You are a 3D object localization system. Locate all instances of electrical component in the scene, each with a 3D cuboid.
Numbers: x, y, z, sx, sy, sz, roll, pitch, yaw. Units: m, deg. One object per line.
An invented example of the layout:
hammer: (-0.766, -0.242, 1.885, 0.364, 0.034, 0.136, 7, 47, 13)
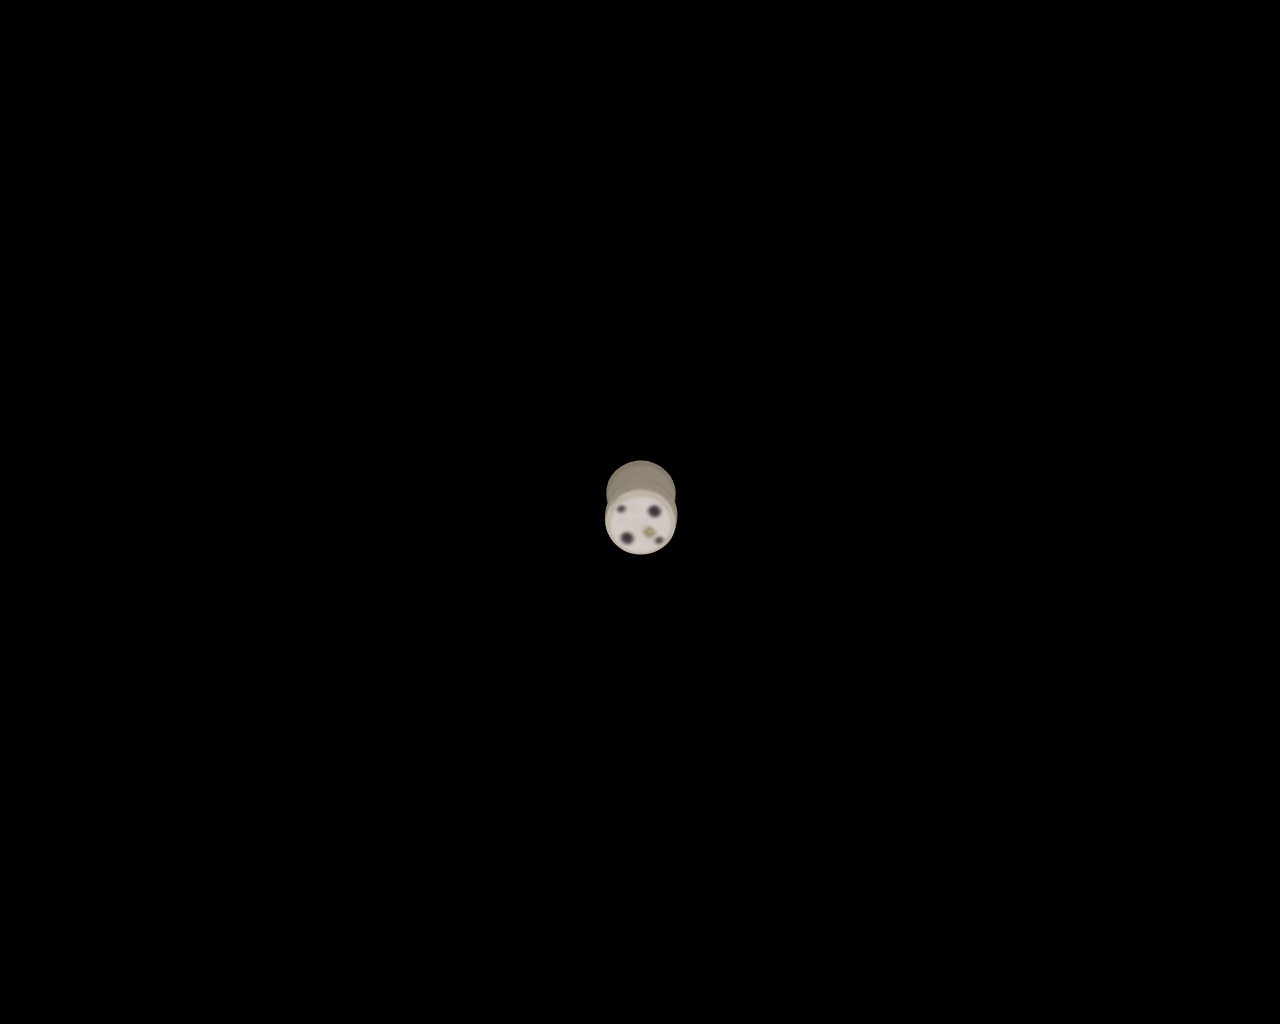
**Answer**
electrical component: (0.001, -0.003, 0.650, 0.045, 0.044, 0.055, 0, 21, 0)
